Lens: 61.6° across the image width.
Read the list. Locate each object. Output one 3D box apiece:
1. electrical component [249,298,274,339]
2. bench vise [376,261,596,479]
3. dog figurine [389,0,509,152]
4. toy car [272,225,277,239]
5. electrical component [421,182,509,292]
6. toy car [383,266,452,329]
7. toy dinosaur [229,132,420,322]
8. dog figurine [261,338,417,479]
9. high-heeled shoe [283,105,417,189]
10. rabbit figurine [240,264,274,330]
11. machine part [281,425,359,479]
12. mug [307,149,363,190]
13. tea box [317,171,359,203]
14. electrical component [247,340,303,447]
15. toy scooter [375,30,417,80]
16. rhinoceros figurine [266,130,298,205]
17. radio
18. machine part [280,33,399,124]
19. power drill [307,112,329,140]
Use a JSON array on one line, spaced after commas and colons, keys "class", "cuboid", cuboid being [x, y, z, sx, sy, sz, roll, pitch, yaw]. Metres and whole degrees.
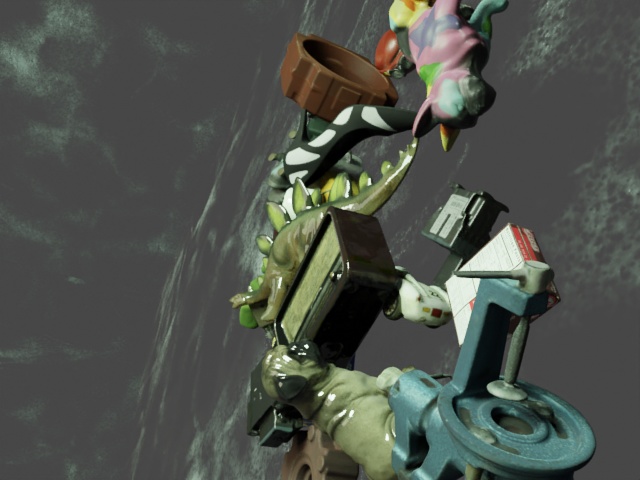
[{"class": "electrical component", "cuboid": [-0.085, 0.125, 1.002, 0.078, 0.102, 0.045, -29, 9, 12]}, {"class": "bench vise", "cuboid": [0.139, 0.124, 0.459, 0.224, 0.129, 0.240, -139, 51, -60]}, {"class": "dog figurine", "cuboid": [0.161, -0.236, 0.736, 0.192, 0.108, 0.219, 14, 90, 47]}, {"class": "toy car", "cuboid": [-0.090, 0.037, 1.206, 0.089, 0.053, 0.201, -111, 25, -55]}, {"class": "electrical component", "cuboid": [0.158, -0.003, 0.628, 0.119, 0.047, 0.075, -58, 21, 6]}, {"class": "toy car", "cuboid": [0.100, 0.063, 0.701, 0.202, 0.073, 0.056, -145, 71, -68]}, {"class": "toy dinosaur", "cuboid": [-0.002, -0.003, 0.857, 0.471, 0.105, 0.198, -32, 67, 34]}, {"class": "dog figurine", "cuboid": [0.027, 0.201, 0.605, 0.121, 0.190, 0.172, -67, 22, 12]}, {"class": "high-heeled shoe", "cuboid": [0.052, -0.144, 0.881, 0.086, 0.249, 0.145, -16, -69, -64]}, {"class": "rabbit figurine", "cuboid": [-0.076, 0.087, 1.085, 0.159, 0.121, 0.170, -82, 11, -74]}, {"class": "machine part", "cuboid": [-0.009, 0.351, 0.760, 0.179, 0.056, 0.179, -52, 28, 44]}, {"class": "mug", "cuboid": [0.028, -0.138, 0.992, 0.109, 0.107, 0.081, 116, 155, -46]}, {"class": "tea box", "cuboid": [0.016, -0.027, 0.965, 0.169, 0.068, 0.098, -59, 41, 28]}, {"class": "electrical component", "cuboid": [-0.064, 0.236, 0.806, 0.134, 0.058, 0.114, -97, 30, -46]}, {"class": "toy scooter", "cuboid": [0.161, -0.335, 0.888, 0.183, 0.075, 0.135, -52, 29, 32]}, {"class": "rhinoceros figurine", "cuboid": [-0.065, -0.167, 1.271, 0.190, 0.112, 0.073, -54, 53, 11]}, {"class": "radio", "cuboid": [0.012, 0.084, 0.705, 0.131, 0.073, 0.229, -105, 33, -50]}, {"class": "machine part", "cuboid": [0.031, -0.287, 0.988, 0.202, 0.201, 0.087, -98, 31, -50]}, {"class": "power drill", "cuboid": [0.008, -0.232, 1.119, 0.207, 0.086, 0.231, -113, 39, -80]}]
